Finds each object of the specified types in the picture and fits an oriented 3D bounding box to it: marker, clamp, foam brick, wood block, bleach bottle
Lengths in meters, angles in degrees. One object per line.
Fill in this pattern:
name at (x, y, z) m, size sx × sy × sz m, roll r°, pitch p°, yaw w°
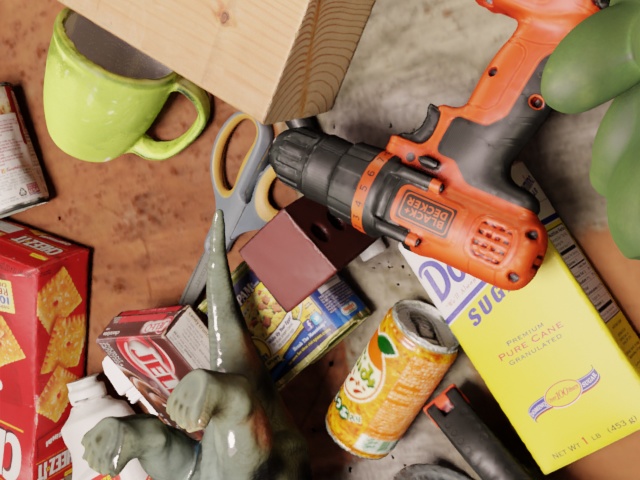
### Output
marker at (0.009, -0.042, 0.737) m, size 0.020 × 0.020 × 0.121 m, roll -32°, pitch 86°, yaw 33°
clamp at (0.129, 0.162, 0.671) m, size 0.039 × 0.120 × 0.171 m, roll -42°, pitch 76°, yaw -6°
foam brick at (-0.005, 0.001, 0.694) m, size 0.053 × 0.078 × 0.051 m, roll 50°, pitch 125°, yaw 2°
wood block at (-0.081, -0.168, 0.715) m, size 0.206 × 0.090 × 0.091 m, roll 33°, pitch 117°, yaw 20°
bleach bottle at (-0.164, 0.236, 0.892) m, size 0.103 × 0.068 × 0.251 m, roll -18°, pitch 91°, yaw 33°

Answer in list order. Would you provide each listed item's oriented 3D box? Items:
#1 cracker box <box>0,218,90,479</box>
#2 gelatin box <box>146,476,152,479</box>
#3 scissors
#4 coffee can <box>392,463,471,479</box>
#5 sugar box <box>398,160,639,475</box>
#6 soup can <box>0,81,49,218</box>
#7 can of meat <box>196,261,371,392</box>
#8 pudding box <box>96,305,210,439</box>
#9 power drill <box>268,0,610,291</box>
cracker box at (-0.284, 0.091, 0.918) m, size 0.164 × 0.072 × 0.214 m, roll 18°, pitch 112°, yaw 27°
gelatin box at (-0.101, 0.199, 0.831) m, size 0.073 × 0.089 × 0.030 m, roll 18°, pitch 156°, yaw 27°
scissors at (-0.058, 0.003, 0.792) m, size 0.096 × 0.016 × 0.202 m, roll 25°, pitch 115°, yaw 23°
coffee can at (0.060, 0.238, 0.732) m, size 0.103 × 0.102 × 0.140 m, roll 39°, pitch 120°, yaw 17°
sugar box at (0.133, 0.048, 0.670) m, size 0.093 × 0.048 × 0.176 m, roll -38°, pitch 84°, yaw 33°
soup can at (-0.267, -0.070, 0.867) m, size 0.069 × 0.068 × 0.102 m, roll -15°, pitch 96°, yaw 33°
can of meat at (-0.025, 0.050, 0.760) m, size 0.084 × 0.057 × 0.102 m, roll 51°, pitch 122°, yaw 8°
pudding box at (-0.102, 0.101, 0.796) m, size 0.090 × 0.039 × 0.113 m, roll -8°, pitch 127°, yaw 48°
power drill at (0.075, -0.084, 0.632) m, size 0.185 × 0.057 × 0.188 m, roll 26°, pitch 97°, yaw 22°
